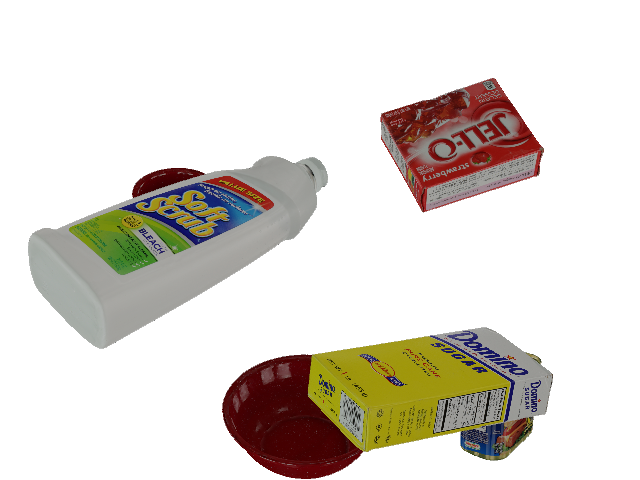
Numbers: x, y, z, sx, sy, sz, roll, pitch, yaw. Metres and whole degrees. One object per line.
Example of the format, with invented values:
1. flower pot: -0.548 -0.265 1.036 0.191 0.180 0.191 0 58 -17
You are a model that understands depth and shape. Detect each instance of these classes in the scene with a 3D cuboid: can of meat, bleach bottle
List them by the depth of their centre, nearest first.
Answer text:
1. bleach bottle: -0.099 -0.012 0.853 0.250 0.068 0.103 -30 56 -34
2. can of meat: 0.186 0.170 1.110 0.058 0.084 0.101 12 20 33

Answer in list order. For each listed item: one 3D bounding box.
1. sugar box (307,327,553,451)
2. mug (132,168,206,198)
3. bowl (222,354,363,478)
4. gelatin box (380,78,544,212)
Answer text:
1. sugar box: 0.089 0.115 0.860 0.175 0.048 0.093 -9 26 -27
2. mug: -0.167 -0.017 1.187 0.093 0.081 0.117 20 39 24
3. bowl: -0.015 0.183 1.055 0.162 0.055 0.162 0 33 0
4. gelatin box: 0.094 -0.066 0.721 0.089 0.073 0.030 -18 -36 -9
